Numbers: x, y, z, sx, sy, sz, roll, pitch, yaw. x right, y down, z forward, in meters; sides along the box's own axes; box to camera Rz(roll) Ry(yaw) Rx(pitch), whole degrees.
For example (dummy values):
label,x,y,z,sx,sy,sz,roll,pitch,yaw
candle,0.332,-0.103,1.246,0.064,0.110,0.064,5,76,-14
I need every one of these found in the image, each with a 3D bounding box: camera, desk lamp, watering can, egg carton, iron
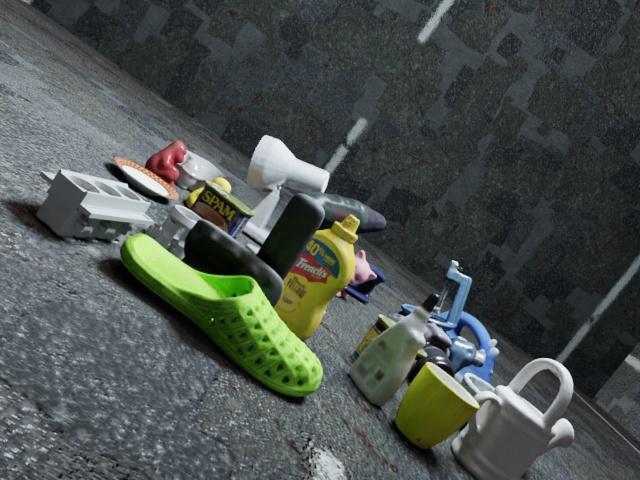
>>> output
label,x,y,z,sx,sy,sz,roll,pitch,yaw
camera,0.190,0.208,1.057,0.143,0.100,0.136,34,7,-16
desk lamp,-0.091,-0.097,1.273,0.203,0.213,0.118,36,7,3
watering can,0.290,0.258,0.823,0.174,0.194,0.100,29,10,-43
egg carton,-0.280,-0.148,1.303,0.107,0.069,0.151,40,8,28
iron,0.342,0.249,1.336,0.119,0.141,0.257,31,8,-32

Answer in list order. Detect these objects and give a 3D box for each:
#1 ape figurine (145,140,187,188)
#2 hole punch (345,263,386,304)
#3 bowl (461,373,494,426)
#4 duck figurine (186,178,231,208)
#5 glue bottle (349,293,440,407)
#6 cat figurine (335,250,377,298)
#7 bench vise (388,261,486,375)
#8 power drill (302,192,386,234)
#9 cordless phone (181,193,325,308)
label,x,y,z,sx,sy,sz,roll,pitch,yaw
ape figurine,-0.305,-0.160,1.166,0.076,0.092,0.077,34,7,-13
hole punch,0.094,0.088,1.428,0.109,0.091,0.101,33,7,-19
bowl,0.298,0.312,0.991,0.167,0.074,0.167,35,7,-5
duck figurine,-0.214,-0.086,1.141,0.078,0.086,0.104,30,9,-39
glue bottle,0.114,0.146,0.807,0.037,0.173,0.078,31,8,-35
cat figurine,0.058,0.066,1.296,0.127,0.117,0.067,39,8,24
bench vise,0.265,0.167,1.196,0.207,0.219,0.121,35,7,-6
power drill,0.010,0.004,1.106,0.075,0.208,0.231,41,9,39
cordless phone,-0.089,0.001,0.756,0.147,0.185,0.094,36,7,5
